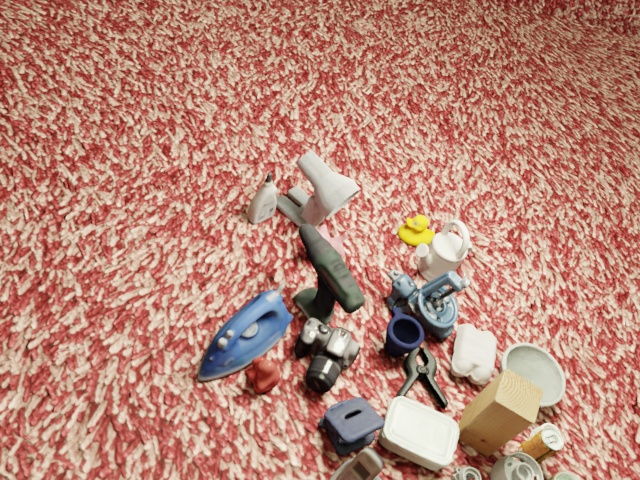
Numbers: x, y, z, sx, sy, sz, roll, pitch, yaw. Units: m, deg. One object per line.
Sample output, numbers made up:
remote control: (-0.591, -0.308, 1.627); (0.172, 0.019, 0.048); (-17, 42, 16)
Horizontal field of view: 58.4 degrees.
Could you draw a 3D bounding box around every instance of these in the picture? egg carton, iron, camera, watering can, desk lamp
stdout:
egg carton: (0.380, 0.283, 1.420); (0.107, 0.069, 0.150); (21, 49, 0)
iron: (-0.167, 0.199, 1.265); (0.118, 0.141, 0.259); (38, 51, 14)
camera: (0.007, 0.262, 1.297); (0.143, 0.101, 0.137); (26, 49, 4)
watering can: (0.336, 0.029, 1.529); (0.173, 0.194, 0.100); (-30, 65, -34)
desk lamp: (-0.010, -0.123, 1.530); (0.203, 0.213, 0.118); (40, 51, 16)

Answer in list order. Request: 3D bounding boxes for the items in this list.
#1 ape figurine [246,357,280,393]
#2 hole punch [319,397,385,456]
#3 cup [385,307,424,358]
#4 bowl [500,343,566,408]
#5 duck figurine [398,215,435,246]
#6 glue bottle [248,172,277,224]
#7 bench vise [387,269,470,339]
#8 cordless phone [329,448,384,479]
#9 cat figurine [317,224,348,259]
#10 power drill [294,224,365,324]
ape figurine: (-0.121, 0.287, 1.242); (0.076, 0.092, 0.078); (16, 49, -5)
hole punch: (0.067, 0.388, 1.220); (0.109, 0.091, 0.101); (-17, 59, -28)
cup: (0.188, 0.230, 1.384); (0.092, 0.095, 0.117); (-7, 54, -22)
bowl: (0.509, 0.342, 1.409); (0.167, 0.074, 0.167); (9, 50, -11)
duck figurine: (0.283, -0.033, 1.635); (0.104, 0.086, 0.077); (15, 49, -5)
glue bottle: (-0.144, -0.116, 1.508); (0.078, 0.173, 0.037); (-27, 63, -33)
bench vise: (0.262, 0.135, 1.402); (0.207, 0.219, 0.121); (22, 49, 1)
cordless phone: (0.098, 0.479, 1.093); (0.147, 0.185, 0.094); (41, 52, 17)
cat figurine: (0.014, 0.005, 1.496); (0.128, 0.117, 0.067); (-8, 55, -23)
power drill: (0.006, 0.099, 1.357); (0.076, 0.208, 0.229); (-27, 64, -33)
